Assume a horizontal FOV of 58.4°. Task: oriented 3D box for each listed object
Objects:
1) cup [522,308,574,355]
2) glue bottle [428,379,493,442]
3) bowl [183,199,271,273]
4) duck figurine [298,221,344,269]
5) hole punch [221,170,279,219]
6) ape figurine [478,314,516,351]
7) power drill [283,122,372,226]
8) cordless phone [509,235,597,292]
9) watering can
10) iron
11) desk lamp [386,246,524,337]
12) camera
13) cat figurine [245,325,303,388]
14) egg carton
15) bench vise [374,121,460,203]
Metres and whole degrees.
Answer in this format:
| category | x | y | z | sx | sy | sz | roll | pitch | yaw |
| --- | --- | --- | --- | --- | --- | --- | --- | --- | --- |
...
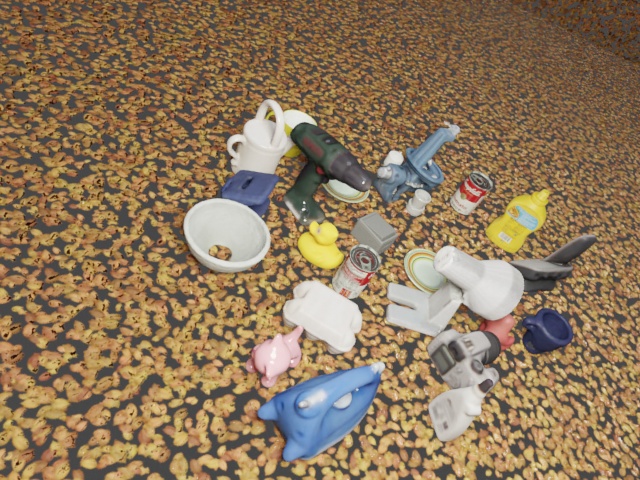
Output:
| category | x | y | z | sx | sy | sz | roll | pitch | yaw |
| --- | --- | --- | --- | --- | --- | --- | --- | --- | --- |
| cup | 0.479 | 0.208 | 1.259 | 0.118 | 0.095 | 0.091 | 15 | 46 | -15 |
| glue bottle | 0.254 | 0.290 | 1.013 | 0.037 | 0.173 | 0.078 | 5 | 50 | -23 |
| bowl | -0.185 | 0.004 | 1.104 | 0.168 | 0.074 | 0.167 | 15 | 47 | -16 |
| duck figurine | 0.011 | 0.004 | 1.199 | 0.104 | 0.086 | 0.078 | 39 | 45 | 8 |
| hole punch | -0.151 | -0.101 | 1.203 | 0.101 | 0.091 | 0.109 | 28 | 44 | -2 |
| ape figurine | 0.385 | 0.192 | 1.225 | 0.076 | 0.092 | 0.077 | -11 | 58 | -34 |
| power drill | 0.003 | -0.131 | 1.226 | 0.076 | 0.208 | 0.229 | -20 | 63 | -38 |
| cordless phone | 0.564 | 0.041 | 1.385 | 0.148 | 0.185 | 0.094 | -4 | 54 | -30 |
| watering can | -0.117 | -0.223 | 1.254 | 0.101 | 0.194 | 0.173 | 44 | 46 | 13 |
| iron | 0.033 | 0.254 | 0.952 | 0.259 | 0.141 | 0.118 | -19 | 62 | -38 |
| desk lamp | 0.269 | 0.104 | 1.155 | 0.203 | 0.213 | 0.118 | 17 | 46 | -13 |
| camera | 0.312 | 0.235 | 1.143 | 0.137 | 0.100 | 0.143 | -10 | 57 | -34 |
| cat figurine | -0.071 | 0.191 | 0.970 | 0.067 | 0.117 | 0.128 | 41 | 45 | 11 |
| egg carton | 0.006 | 0.145 | 1.084 | 0.150 | 0.069 | 0.107 | 30 | 44 | 0 |
| bench vise | 0.244 | -0.182 | 1.388 | 0.121 | 0.219 | 0.208 | 45 | 46 | 14 |
